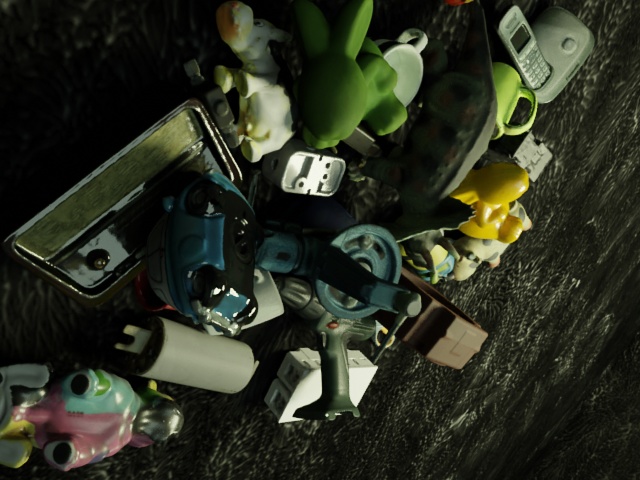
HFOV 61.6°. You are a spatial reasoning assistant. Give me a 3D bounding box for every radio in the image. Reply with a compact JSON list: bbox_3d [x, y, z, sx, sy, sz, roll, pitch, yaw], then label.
[{"bbox_3d":[-0.201,-0.045,0.562,0.229,0.073,0.131,-41,137,-11],"label":"radio"}]

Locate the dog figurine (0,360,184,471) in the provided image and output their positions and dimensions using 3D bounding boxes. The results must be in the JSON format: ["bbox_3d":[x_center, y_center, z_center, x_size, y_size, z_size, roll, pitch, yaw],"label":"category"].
[{"bbox_3d":[-0.278,0.210,0.655,0.219,0.192,0.108,59,35,-70],"label":"dog figurine"}]

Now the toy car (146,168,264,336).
[{"bbox_3d":[-0.121,0.018,0.542,0.103,0.161,0.109,-12,153,20],"label":"toy car"}]

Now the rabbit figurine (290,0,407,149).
[{"bbox_3d":[0.026,-0.163,0.547,0.121,0.170,0.158,-1,114,10],"label":"rabbit figurine"}]

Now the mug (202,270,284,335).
[{"bbox_3d":[-0.112,0.079,0.715,0.107,0.081,0.109,-26,157,-13],"label":"mug"}]

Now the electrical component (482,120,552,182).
[{"bbox_3d":[0.318,-0.155,0.903,0.134,0.115,0.058,26,102,-46],"label":"electrical component"}]

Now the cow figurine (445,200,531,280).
[{"bbox_3d":[0.315,-0.001,1.032,0.195,0.086,0.127,-48,144,0],"label":"cow figurine"}]

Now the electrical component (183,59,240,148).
[{"bbox_3d":[-0.116,-0.145,0.570,0.021,0.063,0.093,-31,124,-18],"label":"electrical component"}]

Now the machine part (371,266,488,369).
[{"bbox_3d":[0.160,0.117,0.892,0.087,0.202,0.200,-53,138,8],"label":"machine part"}]

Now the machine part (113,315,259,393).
[{"bbox_3d":[-0.172,0.159,0.728,0.079,0.079,0.243,-54,139,3],"label":"machine part"}]

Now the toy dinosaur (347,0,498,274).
[{"bbox_3d":[0.169,-0.141,0.728,0.131,0.192,0.404,1,118,-44],"label":"toy dinosaur"}]

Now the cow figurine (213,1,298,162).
[{"bbox_3d":[-0.062,-0.179,0.593,0.098,0.068,0.167,-28,137,-31],"label":"cow figurine"}]

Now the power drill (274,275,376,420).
[{"bbox_3d":[0.001,0.171,0.835,0.232,0.086,0.207,19,62,-49],"label":"power drill"}]

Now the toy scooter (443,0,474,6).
[{"bbox_3d":[0.197,-0.367,0.636,0.075,0.135,0.183,-24,133,-28],"label":"toy scooter"}]

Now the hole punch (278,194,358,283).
[{"bbox_3d":[-0.002,-0.002,0.757,0.142,0.092,0.115,-46,134,0],"label":"hole punch"}]

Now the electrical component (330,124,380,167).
[{"bbox_3d":[0.031,-0.137,0.698,0.045,0.078,0.102,-49,142,16],"label":"electrical component"}]

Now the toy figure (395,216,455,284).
[{"bbox_3d":[0.183,0.020,0.935,0.089,0.082,0.180,-46,140,-9],"label":"toy figure"}]

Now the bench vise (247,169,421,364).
[{"bbox_3d":[0.019,0.031,0.620,0.223,0.241,0.128,23,94,-31],"label":"bench vise"}]

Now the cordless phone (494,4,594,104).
[{"bbox_3d":[0.334,-0.316,0.831,0.146,0.089,0.184,-52,134,2],"label":"cordless phone"}]

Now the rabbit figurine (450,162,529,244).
[{"bbox_3d":[0.278,-0.082,0.899,0.173,0.162,0.122,105,-1,-73],"label":"rabbit figurine"}]
